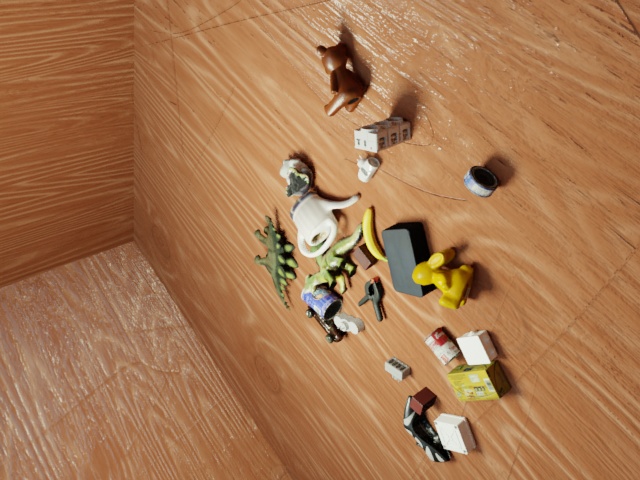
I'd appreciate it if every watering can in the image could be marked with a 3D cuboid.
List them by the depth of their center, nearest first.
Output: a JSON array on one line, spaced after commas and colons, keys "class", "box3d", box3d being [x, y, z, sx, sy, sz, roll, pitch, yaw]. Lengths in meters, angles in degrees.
[{"class": "watering can", "box3d": [0.006, -0.096, 1.903, 0.341, 0.104, 0.228, -53, 55, 29]}]

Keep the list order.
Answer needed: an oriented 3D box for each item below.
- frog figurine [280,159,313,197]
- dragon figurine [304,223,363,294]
[{"class": "frog figurine", "box3d": [-0.090, -0.248, 1.971, 0.162, 0.123, 0.135, -102, -1, -62]}, {"class": "dragon figurine", "box3d": [0.033, 0.055, 1.960, 0.246, 0.122, 0.403, 43, 122, 39]}]
